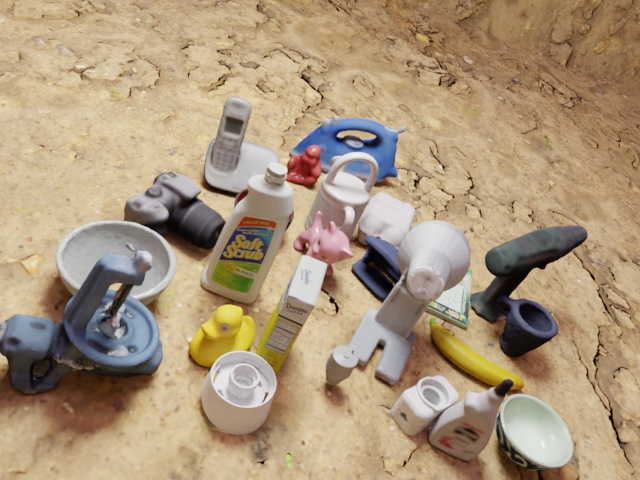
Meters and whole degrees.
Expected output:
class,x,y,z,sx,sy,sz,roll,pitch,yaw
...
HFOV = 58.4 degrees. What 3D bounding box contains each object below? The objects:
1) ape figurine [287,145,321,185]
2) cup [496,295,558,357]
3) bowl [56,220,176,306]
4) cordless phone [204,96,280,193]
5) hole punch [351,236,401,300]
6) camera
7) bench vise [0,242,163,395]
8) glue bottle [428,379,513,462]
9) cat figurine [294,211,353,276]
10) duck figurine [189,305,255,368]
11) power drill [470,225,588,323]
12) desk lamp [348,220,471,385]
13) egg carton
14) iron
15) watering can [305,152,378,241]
class,x,y,z,sx,sy,sz,roll,pitch,yaw
ape figurine,-0.026,-0.166,1.242,0.077,0.092,0.076,42,41,21
cup,0.363,0.163,1.059,0.117,0.095,0.092,36,39,15
bowl,-0.302,0.050,0.848,0.168,0.074,0.167,15,38,-12
cordless phone,-0.142,-0.181,1.120,0.148,0.185,0.094,10,39,-17
hole punch,0.130,0.041,1.081,0.101,0.091,0.108,-19,55,-42
camera,-0.236,-0.043,0.973,0.136,0.101,0.143,33,38,11
bench vise,-0.280,0.101,0.680,0.208,0.219,0.121,-12,50,-38
glue bottle,0.224,0.250,0.816,0.078,0.173,0.037,23,37,-2
cat figurine,0.010,0.004,1.038,0.067,0.117,0.127,2,43,-26
duck figurine,-0.135,0.129,0.835,0.105,0.086,0.077,-19,55,-42
power drill,0.388,0.060,1.103,0.230,0.208,0.075,-7,47,-35
desk lamp,0.153,0.091,0.933,0.118,0.213,0.203,29,38,6
egg carton,0.139,-0.035,1.194,0.107,0.069,0.150,26,37,2
iron,0.070,-0.227,1.326,0.259,0.141,0.118,9,40,-20
watering can,0.043,-0.094,1.110,0.101,0.194,0.172,-7,47,-34
